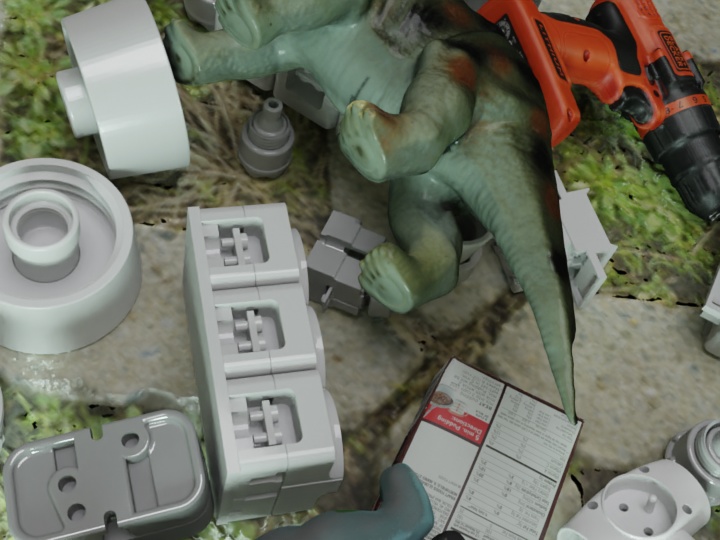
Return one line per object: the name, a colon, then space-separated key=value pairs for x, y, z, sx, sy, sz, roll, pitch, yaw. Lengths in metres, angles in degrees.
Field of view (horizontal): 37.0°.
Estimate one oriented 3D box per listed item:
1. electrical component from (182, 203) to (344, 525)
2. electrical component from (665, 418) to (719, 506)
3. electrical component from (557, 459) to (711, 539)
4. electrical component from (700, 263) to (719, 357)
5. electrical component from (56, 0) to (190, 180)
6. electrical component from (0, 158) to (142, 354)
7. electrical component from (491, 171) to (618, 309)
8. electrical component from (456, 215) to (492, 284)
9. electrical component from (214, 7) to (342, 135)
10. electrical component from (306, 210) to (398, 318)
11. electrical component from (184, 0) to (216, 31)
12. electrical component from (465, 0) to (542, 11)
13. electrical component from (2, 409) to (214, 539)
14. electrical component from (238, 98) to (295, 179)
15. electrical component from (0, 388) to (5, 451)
electrical component: x=-0.055 y=0.049 z=0.585 sx=0.062 sy=0.089 sz=0.150 roll=-5 pitch=62 yaw=-14
electrical component: x=0.209 y=0.106 z=0.623 sx=0.048 sy=0.062 sz=0.048 roll=5 pitch=60 yaw=-9
electrical component: x=0.164 y=0.153 z=0.591 sx=0.077 sy=0.044 sz=0.079 roll=-27 pitch=51 yaw=-24
electrical component: x=0.268 y=0.003 z=0.692 sx=0.079 sy=0.063 sz=0.121 roll=29 pitch=59 yaw=5
electrical component: x=-0.148 y=-0.106 z=0.647 sx=0.060 sy=0.108 sz=0.108 roll=-18 pitch=66 yaw=-14
electrical component: x=-0.179 y=-0.014 z=0.612 sx=0.108 sy=0.060 sz=0.108 roll=5 pitch=60 yaw=-9
electrical component: x=0.121 y=-0.017 z=0.687 sx=0.064 sy=0.042 sz=0.081 roll=-14 pitch=64 yaw=-15
electrical component: x=0.056 y=-0.020 z=0.667 sx=0.045 sy=0.055 sz=0.045 roll=5 pitch=60 yaw=-9
electrical component: x=-0.013 y=-0.146 z=0.720 sx=0.150 sy=0.061 sz=0.089 roll=33 pitch=60 yaw=8
electrical component: x=0.000 y=0.000 z=0.651 sx=0.055 sy=0.048 sz=0.066 roll=21 pitch=59 yaw=10
electrical component: x=-0.097 y=-0.196 z=0.731 sx=0.043 sy=0.062 sz=0.043 roll=5 pitch=61 yaw=-9
electrical component: x=0.076 y=-0.216 z=0.751 sx=0.109 sy=0.108 sz=0.056 roll=10 pitch=57 yaw=-6
electrical component: x=-0.125 y=0.114 z=0.547 sx=0.095 sy=0.059 sz=0.053 roll=-13 pitch=62 yaw=-8
electrical component: x=-0.058 y=-0.085 z=0.677 sx=0.035 sy=0.061 sz=0.035 roll=5 pitch=60 yaw=-9
electrical component: x=-0.224 y=0.080 z=0.556 sx=0.080 sy=0.051 sz=0.080 roll=5 pitch=60 yaw=-9
